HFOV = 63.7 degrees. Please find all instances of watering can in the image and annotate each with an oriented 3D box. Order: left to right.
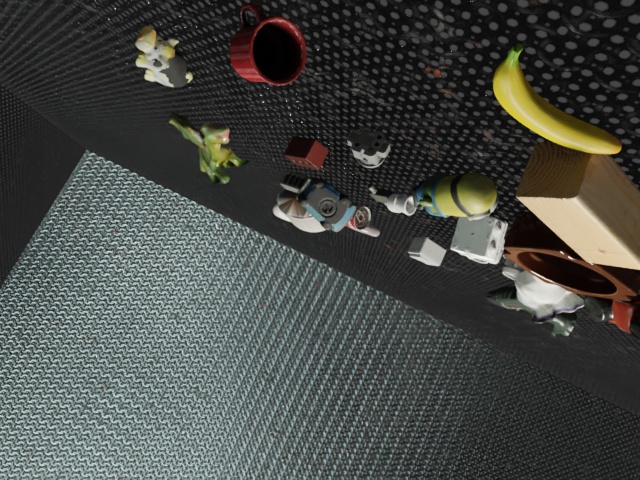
[{"bbox_3d":[0.005,-0.080,1.598,0.348,0.105,0.221,9,164,18],"label":"watering can"}]

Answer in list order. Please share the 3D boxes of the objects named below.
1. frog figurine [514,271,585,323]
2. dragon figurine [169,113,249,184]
[{"bbox_3d":[0.488,0.079,1.108,0.137,0.125,0.157,-12,114,23],"label":"frog figurine"},{"bbox_3d":[-0.351,-0.286,1.530,0.411,0.124,0.239,10,143,55],"label":"dragon figurine"}]
